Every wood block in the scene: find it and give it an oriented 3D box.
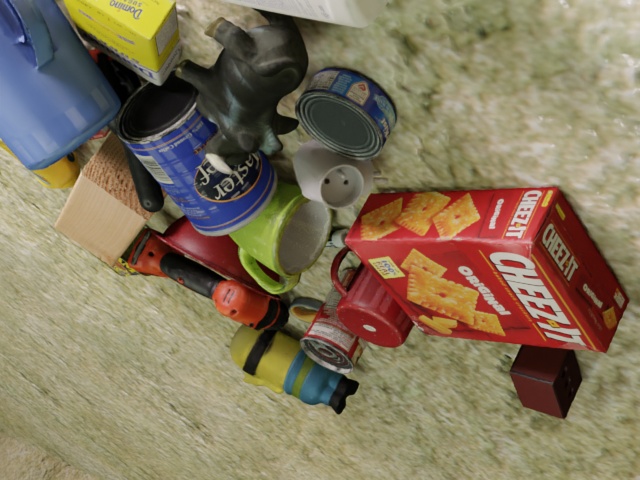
[{"bbox_3d":[-0.237,-0.052,1.256,0.090,0.090,0.206,35,155,-9],"label":"wood block"}]

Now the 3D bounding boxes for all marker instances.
[{"bbox_3d":[-0.008,0.001,1.185,0.020,0.020,0.121,44,152,-26],"label":"marker"}]

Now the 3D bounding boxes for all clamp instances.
[{"bbox_3d":[-0.188,-0.125,1.090,0.039,0.120,0.171,-14,117,11],"label":"clamp"}]

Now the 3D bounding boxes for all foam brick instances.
[{"bbox_3d":[0.241,0.146,1.139,0.051,0.053,0.078,13,150,32],"label":"foam brick"}]

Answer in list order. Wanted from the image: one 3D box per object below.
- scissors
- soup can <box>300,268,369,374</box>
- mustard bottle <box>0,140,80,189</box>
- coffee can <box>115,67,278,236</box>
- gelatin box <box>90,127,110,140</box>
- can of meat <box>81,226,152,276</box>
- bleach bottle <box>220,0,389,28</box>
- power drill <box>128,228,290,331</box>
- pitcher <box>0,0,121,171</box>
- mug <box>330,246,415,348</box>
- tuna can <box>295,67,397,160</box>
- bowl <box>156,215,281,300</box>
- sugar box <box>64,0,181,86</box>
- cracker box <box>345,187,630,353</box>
[{"bbox_3d":[0.049,0.112,1.328,0.202,0.016,0.096,11,147,37],"label":"scissors"},{"bbox_3d":[0.030,0.091,1.209,0.068,0.102,0.068,25,155,13],"label":"soup can"},{"bbox_3d":[-0.340,-0.110,1.271,0.096,0.058,0.191,39,173,28],"label":"mustard bottle"},{"bbox_3d":[-0.119,-0.086,1.048,0.103,0.102,0.140,8,147,40],"label":"coffee can"},{"bbox_3d":[-0.281,-0.144,1.203,0.089,0.030,0.073,-3,139,50],"label":"gelatin box"},{"bbox_3d":[-0.267,0.005,1.432,0.102,0.057,0.084,43,155,-22],"label":"can of meat"},{"bbox_3d":[-0.069,-0.223,0.794,0.251,0.068,0.102,17,151,32],"label":"bleach bottle"},{"bbox_3d":[-0.136,0.055,1.351,0.188,0.057,0.184,25,175,20],"label":"power drill"},{"bbox_3d":[-0.285,-0.187,0.947,0.145,0.149,0.242,-30,107,17],"label":"pitcher"},{"bbox_3d":[0.061,0.054,1.133,0.117,0.081,0.093,39,154,-17],"label":"mug"},{"bbox_3d":[0.023,-0.110,0.931,0.086,0.033,0.086,25,154,13],"label":"tuna can"},{"bbox_3d":[-0.105,0.008,1.224,0.162,0.055,0.162,28,180,0],"label":"bowl"},{"bbox_3d":[-0.170,-0.190,0.925,0.093,0.048,0.176,32,171,-2],"label":"sugar box"},{"bbox_3d":[0.153,0.029,0.999,0.214,0.072,0.164,2,143,45],"label":"cracker box"}]
